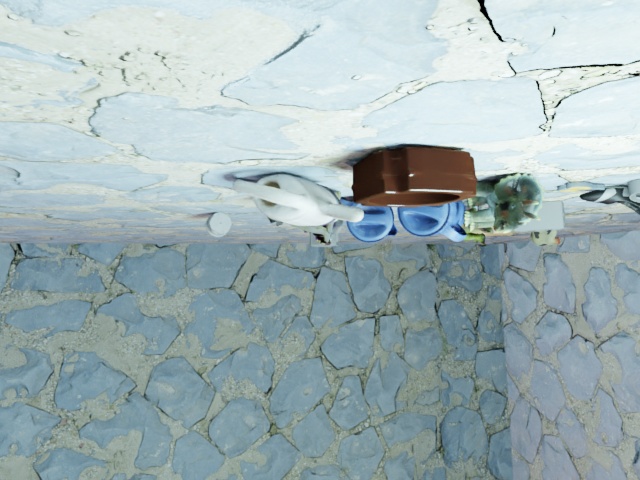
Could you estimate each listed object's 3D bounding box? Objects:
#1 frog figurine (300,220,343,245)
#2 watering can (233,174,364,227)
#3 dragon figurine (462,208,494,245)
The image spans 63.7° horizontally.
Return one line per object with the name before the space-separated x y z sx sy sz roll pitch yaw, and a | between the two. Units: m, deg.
frog figurine | 0.005 -0.076 1.517 0.137 0.120 0.163 14 31 3
watering can | -0.024 -0.076 1.105 0.349 0.104 0.224 17 5 31
dragon figurine | 0.412 -0.059 1.682 0.243 0.122 0.411 7 3 7
